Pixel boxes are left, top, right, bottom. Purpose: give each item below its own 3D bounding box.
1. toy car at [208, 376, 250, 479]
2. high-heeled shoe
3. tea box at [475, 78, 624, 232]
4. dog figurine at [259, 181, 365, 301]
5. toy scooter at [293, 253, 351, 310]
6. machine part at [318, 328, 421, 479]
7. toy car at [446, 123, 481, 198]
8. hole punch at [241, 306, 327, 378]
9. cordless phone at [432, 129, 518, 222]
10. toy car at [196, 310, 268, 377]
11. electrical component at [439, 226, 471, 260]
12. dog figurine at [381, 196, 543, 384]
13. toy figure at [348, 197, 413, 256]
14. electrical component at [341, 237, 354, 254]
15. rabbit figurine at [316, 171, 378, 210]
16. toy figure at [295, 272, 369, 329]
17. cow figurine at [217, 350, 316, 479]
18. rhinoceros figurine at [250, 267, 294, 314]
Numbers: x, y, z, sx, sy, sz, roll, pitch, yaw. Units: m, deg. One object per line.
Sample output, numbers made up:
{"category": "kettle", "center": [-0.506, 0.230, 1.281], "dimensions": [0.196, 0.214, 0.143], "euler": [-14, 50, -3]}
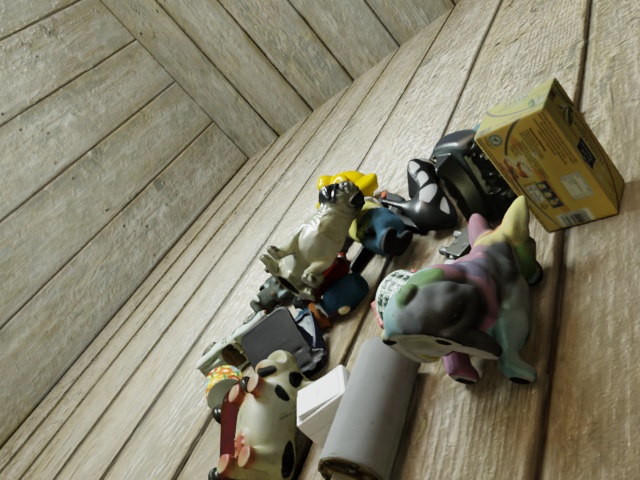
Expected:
{"category": "toy car", "center": [-0.125, 0.293, 0.828], "dimensions": [0.089, 0.053, 0.202], "euler": [-50, 20, 12]}
{"category": "high-heeled shoe", "center": [0.218, -0.088, 0.972], "dimensions": [0.145, 0.086, 0.249], "euler": [16, 34, 31]}
{"category": "tea box", "center": [0.282, -0.098, 0.657], "dimensions": [0.098, 0.169, 0.068], "euler": [-19, 29, 49]}
{"category": "dog figurine", "center": [0.001, -0.001, 0.941], "dimensions": [0.190, 0.121, 0.172], "euler": [-50, 3, -22]}
{"category": "toy scooter", "center": [0.009, 0.051, 1.038], "dimensions": [0.135, 0.075, 0.184], "euler": [-49, 15, 27]}
{"category": "machine part", "center": [0.061, 0.196, 0.614], "dimensions": [0.079, 0.079, 0.243], "euler": [-28, 22, 39]}
{"category": "toy car", "center": [0.281, -0.130, 0.874], "dimensions": [0.162, 0.109, 0.103], "euler": [-36, 39, -16]}
{"category": "hole punch", "center": [-0.049, 0.180, 0.876], "dimensions": [0.142, 0.116, 0.092], "euler": [-36, -22, 17]}
{"category": "cordless phone", "center": [0.269, -0.113, 0.767], "dimensions": [0.184, 0.146, 0.089], "euler": [-28, 18, 26]}
{"category": "toy car", "center": [-0.156, 0.210, 1.050], "dimensions": [0.202, 0.073, 0.056], "euler": [-37, 15, 18]}
{"category": "electrical component", "center": [0.217, 0.009, 0.796], "dimensions": [0.063, 0.021, 0.094], "euler": [-46, 19, -7]}
{"category": "dog figurine", "center": [0.169, 0.039, 0.593], "dimensions": [0.108, 0.191, 0.219], "euler": [-30, 36, 53]}
{"category": "toy figure", "center": [0.094, -0.021, 0.950], "dimensions": [0.089, 0.082, 0.180], "euler": [-47, 28, 6]}
{"category": "electrical component", "center": [0.024, 0.001, 1.186], "dimensions": [0.119, 0.047, 0.075], "euler": [-18, 30, 54]}
{"category": "rabbit figurine", "center": [0.061, -0.087, 1.200], "dimensions": [0.163, 0.121, 0.173], "euler": [-6, 13, 27]}
{"category": "toy figure", "center": [0.016, 0.116, 0.928], "dimensions": [0.154, 0.058, 0.064], "euler": [-40, 11, 25]}
{"category": "cow figurine", "center": [-0.060, 0.238, 0.740], "dimensions": [0.085, 0.127, 0.195], "euler": [-34, 34, 31]}
{"category": "rhinoceros figurine", "center": [-0.072, 0.089, 1.170], "dimensions": [0.190, 0.073, 0.112], "euler": [-43, 28, -4]}
